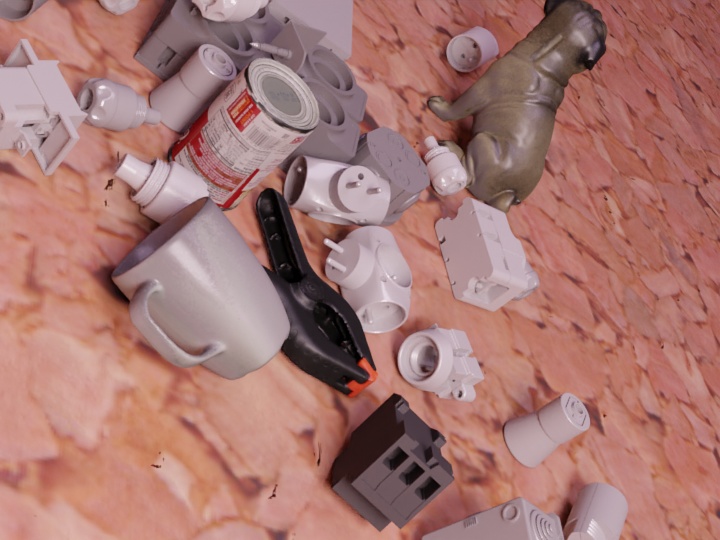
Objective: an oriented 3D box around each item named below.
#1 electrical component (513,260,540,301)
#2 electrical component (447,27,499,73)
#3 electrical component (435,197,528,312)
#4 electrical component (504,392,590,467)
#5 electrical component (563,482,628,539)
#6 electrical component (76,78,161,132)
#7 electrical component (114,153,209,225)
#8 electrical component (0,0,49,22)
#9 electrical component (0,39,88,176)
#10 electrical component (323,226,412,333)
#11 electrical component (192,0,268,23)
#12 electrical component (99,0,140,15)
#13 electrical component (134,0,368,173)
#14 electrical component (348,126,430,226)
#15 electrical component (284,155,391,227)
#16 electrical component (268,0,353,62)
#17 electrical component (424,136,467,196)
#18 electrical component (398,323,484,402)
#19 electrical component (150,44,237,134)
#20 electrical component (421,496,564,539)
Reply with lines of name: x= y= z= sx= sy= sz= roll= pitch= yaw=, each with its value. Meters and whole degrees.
electrical component: x=0.145 y=-0.003 z=1.035 sx=0.035 sy=0.035 sz=0.061 roll=-11 pitch=64 yaw=-53
electrical component: x=0.137 y=-0.262 z=1.266 sx=0.043 sy=0.043 sz=0.081 roll=51 pitch=33 yaw=0
electrical component: x=0.114 y=-0.013 z=0.994 sx=0.056 sy=0.050 sz=0.089 roll=19 pitch=44 yaw=-38
electrical component: x=0.158 y=0.130 z=0.893 sx=0.044 sy=0.065 sz=0.044 roll=30 pitch=38 yaw=-28
electrical component: x=0.188 y=0.212 z=0.869 sx=0.043 sy=0.043 sz=0.081 roll=49 pitch=33 yaw=-2
electrical component: x=-0.171 y=-0.116 z=0.774 sx=0.061 sy=0.035 sz=0.035 roll=9 pitch=51 yaw=-48
electrical component: x=-0.140 y=-0.057 z=0.746 sx=0.062 sy=0.043 sz=0.043 roll=33 pitch=37 yaw=-23
electrical component: x=-0.238 y=-0.217 z=0.784 sx=0.043 sy=0.043 sz=0.081 roll=41 pitch=35 yaw=-15
electrical component: x=-0.221 y=-0.105 z=0.698 sx=0.064 sy=0.042 sz=0.081 roll=-12 pitch=67 yaw=-52
electrical component: x=0.000 y=0.000 z=0.849 sx=0.079 sy=0.044 sz=0.077 roll=31 pitch=37 yaw=-40
electrical component: x=-0.097 y=-0.213 z=0.834 sx=0.062 sy=0.043 sz=0.043 roll=-14 pitch=69 yaw=-55
electrical component: x=-0.201 y=-0.234 z=0.853 sx=0.061 sy=0.035 sz=0.035 roll=55 pitch=33 yaw=11
electrical component: x=-0.082 y=-0.165 z=0.901 sx=0.186 sy=0.060 sz=0.105 roll=36 pitch=36 yaw=-21
electrical component: x=0.018 y=-0.083 z=0.948 sx=0.080 sy=0.051 sz=0.080 roll=30 pitch=38 yaw=-28
electrical component: x=-0.010 y=-0.063 z=0.862 sx=0.077 sy=0.079 sz=0.044 roll=14 pitch=83 yaw=-27
electrical component: x=-0.060 y=-0.247 z=1.005 sx=0.089 sy=0.062 sz=0.150 roll=31 pitch=38 yaw=-27
electrical component: x=0.080 y=-0.105 z=1.057 sx=0.035 sy=0.035 sz=0.061 roll=6 pitch=51 yaw=-47
electrical component: x=0.062 y=0.073 z=0.857 sx=0.055 sy=0.048 sz=0.066 roll=16 pitch=46 yaw=-51
electrical component: x=-0.125 y=-0.141 z=0.823 sx=0.044 sy=0.065 sz=0.044 roll=30 pitch=39 yaw=-28
electrical component: x=0.091 y=0.208 z=0.713 sx=0.048 sy=0.100 sz=0.099 roll=39 pitch=33 yaw=-40
